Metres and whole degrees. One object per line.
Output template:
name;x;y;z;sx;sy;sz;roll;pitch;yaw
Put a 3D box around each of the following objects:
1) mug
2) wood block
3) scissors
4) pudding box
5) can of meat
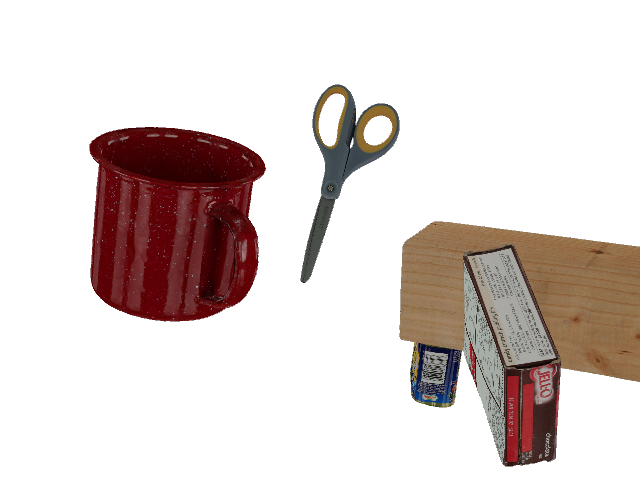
mug;-0.073;-0.004;0.571;0.093;0.081;0.117;-12;30;-43
wood block;0.179;0.046;0.908;0.206;0.090;0.090;8;17;24
scissors;0.030;-0.057;1.052;0.096;0.202;0.016;0;-12;4
pudding box;0.120;0.072;0.680;0.039;0.090;0.113;-9;39;-4
can of meat;0.138;0.140;1.273;0.057;0.084;0.102;6;19;2
